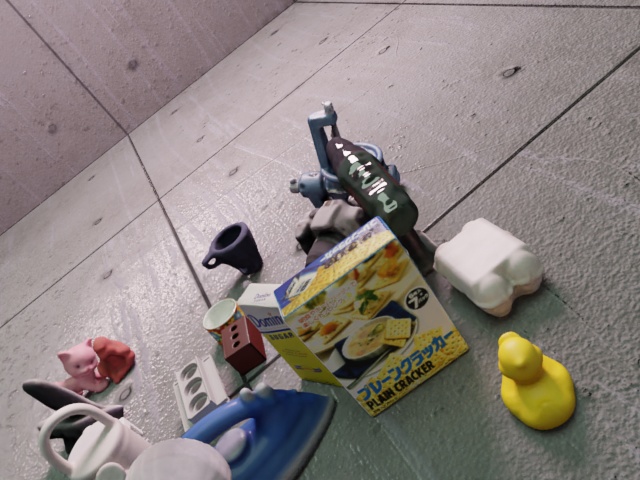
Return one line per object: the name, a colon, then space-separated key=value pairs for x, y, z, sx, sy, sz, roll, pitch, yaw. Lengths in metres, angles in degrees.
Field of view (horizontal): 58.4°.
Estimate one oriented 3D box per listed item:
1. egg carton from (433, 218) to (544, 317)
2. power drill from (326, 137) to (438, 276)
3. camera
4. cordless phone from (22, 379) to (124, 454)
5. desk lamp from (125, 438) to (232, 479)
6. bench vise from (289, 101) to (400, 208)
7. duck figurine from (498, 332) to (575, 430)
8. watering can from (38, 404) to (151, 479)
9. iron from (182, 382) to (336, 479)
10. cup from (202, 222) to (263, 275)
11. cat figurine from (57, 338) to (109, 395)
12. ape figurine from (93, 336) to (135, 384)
egg carton: x=0.226 y=0.035 z=0.778 sx=0.107 sy=0.070 sz=0.150 roll=-39 pitch=31 yaw=-3
power drill: x=0.098 y=-0.046 z=0.877 sx=0.075 sy=0.209 sz=0.229 roll=-37 pitch=31 yaw=1
camera: x=0.009 y=0.004 z=1.005 sx=0.142 sy=0.101 sz=0.137 roll=-6 pitch=43 yaw=40
cordless phone: x=-0.456 y=0.294 z=1.007 sx=0.147 sy=0.185 sz=0.094 roll=-17 pitch=37 yaw=30
desk lamp: x=-0.110 y=0.333 z=0.585 sx=0.118 sy=0.214 sz=0.202 roll=-38 pitch=31 yaw=-1
bench vise: x=0.018 y=-0.141 z=1.071 sx=0.207 sy=0.220 sz=0.121 roll=-29 pitch=33 yaw=14
duck figurine: x=0.225 y=0.145 z=0.620 sx=0.077 sy=0.086 sz=0.104 roll=-30 pitch=32 yaw=12
watering can: x=-0.314 y=0.312 z=0.834 sx=0.172 sy=0.195 sz=0.101 roll=-8 pitch=42 yaw=39
iron: x=-0.108 y=0.264 z=0.743 sx=0.258 sy=0.142 sz=0.118 roll=-43 pitch=32 yaw=-9
cup: x=-0.169 y=0.035 z=1.148 sx=0.118 sy=0.095 sz=0.091 roll=-42 pitch=32 yaw=-8
cat figurine: x=-0.489 y=0.263 z=1.146 sx=0.128 sy=0.118 sz=0.067 roll=-40 pitch=32 yaw=-5
ape figurine: x=-0.417 y=0.229 z=1.144 sx=0.077 sy=0.092 sz=0.076 roll=-28 pitch=33 yaw=14
